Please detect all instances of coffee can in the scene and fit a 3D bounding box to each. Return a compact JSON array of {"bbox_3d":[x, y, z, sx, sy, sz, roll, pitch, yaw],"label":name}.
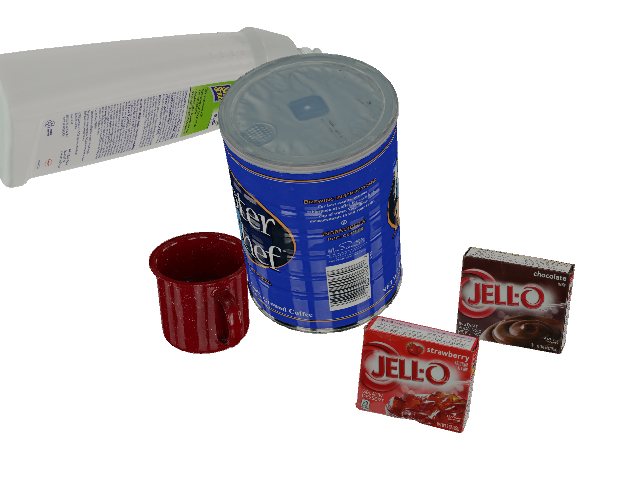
[{"bbox_3d":[-0.002,-0.027,0.650,0.103,0.140,0.103,-3,45,3],"label":"coffee can"}]

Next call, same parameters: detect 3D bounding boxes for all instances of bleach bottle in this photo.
[{"bbox_3d":[-0.115,-0.107,0.792,0.250,0.068,0.103,-13,-25,-24],"label":"bleach bottle"}]

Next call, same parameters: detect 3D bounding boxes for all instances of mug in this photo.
[{"bbox_3d":[-0.101,0.055,0.970,0.093,0.081,0.117,-19,34,-27],"label":"mug"}]

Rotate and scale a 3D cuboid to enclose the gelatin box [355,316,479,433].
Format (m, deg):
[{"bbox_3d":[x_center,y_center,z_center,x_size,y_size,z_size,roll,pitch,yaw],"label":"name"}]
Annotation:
[{"bbox_3d":[0.075,0.105,0.838,0.089,0.073,0.030,11,23,16],"label":"gelatin box"}]

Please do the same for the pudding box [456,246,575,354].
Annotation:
[{"bbox_3d":[0.200,0.061,1.099,0.114,0.090,0.039,8,22,17],"label":"pudding box"}]
